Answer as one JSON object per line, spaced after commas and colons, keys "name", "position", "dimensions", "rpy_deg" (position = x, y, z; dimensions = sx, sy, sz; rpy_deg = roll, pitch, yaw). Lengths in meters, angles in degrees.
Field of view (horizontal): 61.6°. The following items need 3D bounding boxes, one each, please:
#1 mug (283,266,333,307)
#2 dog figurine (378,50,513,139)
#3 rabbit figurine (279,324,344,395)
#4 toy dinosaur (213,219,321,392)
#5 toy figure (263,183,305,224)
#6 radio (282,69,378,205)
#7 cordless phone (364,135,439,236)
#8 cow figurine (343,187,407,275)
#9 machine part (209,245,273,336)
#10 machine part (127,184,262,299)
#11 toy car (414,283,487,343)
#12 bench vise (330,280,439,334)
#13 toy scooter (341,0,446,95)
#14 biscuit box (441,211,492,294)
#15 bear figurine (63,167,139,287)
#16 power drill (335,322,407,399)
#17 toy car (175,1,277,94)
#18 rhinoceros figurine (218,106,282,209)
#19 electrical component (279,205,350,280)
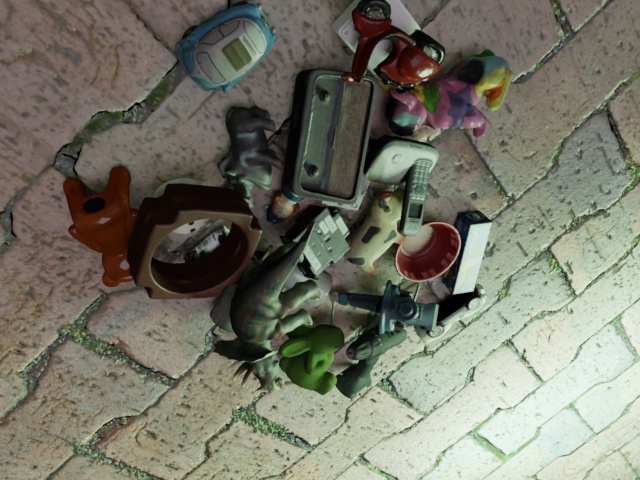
{"name": "mug", "position": [-0.046, 0.090, 1.157], "dimensions": [0.107, 0.081, 0.109], "rpy_deg": [36, 113, -22]}
{"name": "dog figurine", "position": [0.219, -0.274, 0.992], "dimensions": [0.219, 0.109, 0.191], "rpy_deg": [10, 119, -22]}
{"name": "rabbit figurine", "position": [-0.015, 0.249, 1.249], "dimensions": [0.159, 0.121, 0.170], "rpy_deg": [24, 123, -10]}
{"name": "toy dinosaur", "position": [-0.108, 0.128, 1.016], "dimensions": [0.192, 0.131, 0.404], "rpy_deg": [-29, 144, -31]}
{"name": "toy figure", "position": [-0.057, -0.089, 1.045], "dimensions": [0.064, 0.058, 0.154], "rpy_deg": [39, 109, 8]}
{"name": "radio", "position": [0.014, -0.185, 0.958], "dimensions": [0.131, 0.073, 0.229], "rpy_deg": [5, 101, -21]}
{"name": "cordless phone", "position": [0.149, -0.101, 1.035], "dimensions": [0.146, 0.089, 0.184], "rpy_deg": [4, 93, -34]}
{"name": "cow figurine", "position": [0.119, -0.029, 1.132], "dimensions": [0.127, 0.086, 0.195], "rpy_deg": [29, 110, -39]}
{"name": "machine part", "position": [-0.157, 0.108, 1.124], "dimensions": [0.079, 0.079, 0.243], "rpy_deg": [25, 112, -31]}
{"name": "machine part", "position": [-0.219, 0.004, 0.934], "dimensions": [0.201, 0.087, 0.200], "rpy_deg": [1, 130, -37]}
{"name": "toy car", "position": [0.325, 0.178, 1.343], "dimensions": [0.202, 0.074, 0.056], "rpy_deg": [-37, 123, 6]}
{"name": "bench vise", "position": [0.145, 0.149, 1.220], "dimensions": [0.241, 0.223, 0.128], "rpy_deg": [9, 93, 13]}
{"name": "toy scooter", "position": [0.110, -0.298, 0.882], "dimensions": [0.184, 0.075, 0.135], "rpy_deg": [25, 111, -27]}
{"name": "biscuit box", "position": [0.342, 0.030, 1.260], "dimensions": [0.063, 0.059, 0.202], "rpy_deg": [-6, 123, -16]}
{"name": "bear figurine", "position": [-0.366, -0.014, 0.965], "dimensions": [0.120, 0.132, 0.195], "rpy_deg": [-17, 144, -7]}
{"name": "power drill", "position": [0.105, 0.286, 1.294], "dimensions": [0.232, 0.086, 0.207], "rpy_deg": [-19, 138, -47]}
{"name": "toy car", "position": [-0.141, -0.298, 0.849], "dimensions": [0.162, 0.103, 0.109], "rpy_deg": [-31, 128, 4]}
{"name": "rhinoceros figurine", "position": [-0.128, -0.146, 0.970], "dimensions": [0.112, 0.073, 0.190], "rpy_deg": [-9, 124, -16]}
{"name": "electrical component", "position": [-0.002, -0.003, 1.091], "dimensions": [0.134, 0.058, 0.114], "rpy_deg": [-43, 122, -25]}
